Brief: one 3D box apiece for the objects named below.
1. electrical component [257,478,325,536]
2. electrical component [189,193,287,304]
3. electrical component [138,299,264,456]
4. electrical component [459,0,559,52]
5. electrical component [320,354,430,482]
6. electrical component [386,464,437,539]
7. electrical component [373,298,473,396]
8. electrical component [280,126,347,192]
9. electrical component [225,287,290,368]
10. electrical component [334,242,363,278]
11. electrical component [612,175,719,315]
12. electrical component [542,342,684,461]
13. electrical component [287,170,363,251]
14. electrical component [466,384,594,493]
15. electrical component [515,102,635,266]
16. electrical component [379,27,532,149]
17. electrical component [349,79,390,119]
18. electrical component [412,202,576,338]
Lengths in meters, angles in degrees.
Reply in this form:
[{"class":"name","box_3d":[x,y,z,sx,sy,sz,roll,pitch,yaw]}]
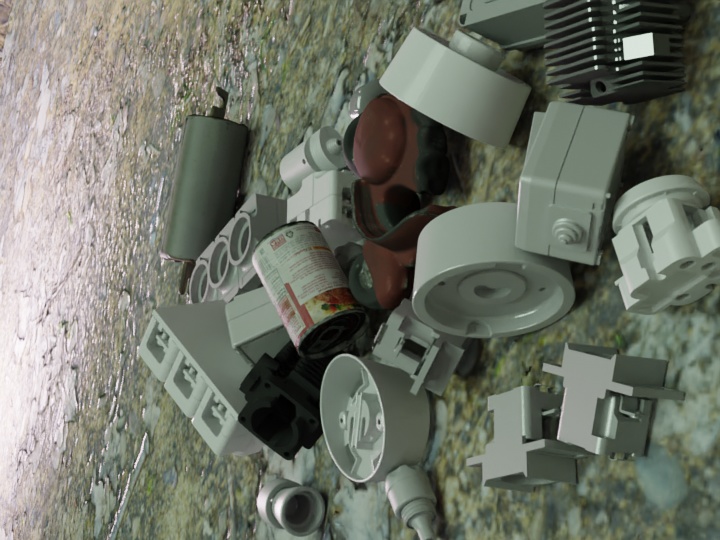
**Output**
[{"class":"electrical component","box_3d":[-0.063,0.214,0.974,0.055,0.045,0.045,-2,79,60]},{"class":"electrical component","box_3d":[-0.120,-0.003,1.128,0.150,0.062,0.089,-42,46,46]},{"class":"electrical component","box_3d":[-0.136,0.104,1.044,0.150,0.089,0.061,46,123,29]},{"class":"electrical component","box_3d":[0.131,-0.205,0.765,0.113,0.057,0.078,2,77,60]},{"class":"electrical component","box_3d":[0.009,0.120,0.861,0.099,0.064,0.099,-29,56,53]},{"class":"electrical component","box_3d":[0.042,0.180,0.815,0.035,0.035,0.061,-58,38,32]},{"class":"electrical component","box_3d":[0.047,0.055,0.807,0.042,0.064,0.081,-64,-9,21]},{"class":"electrical component","box_3d":[-0.040,-0.109,1.045,0.081,0.043,0.043,-28,57,54]},{"class":"electrical component","box_3d":[-0.069,0.046,0.999,0.096,0.061,0.061,-25,50,9]},{"class":"electrical component","box_3d":[0.000,0.000,0.949,0.061,0.035,0.035,40,115,54]},{"class":"electrical component","box_3d":[0.180,-0.017,0.624,0.078,0.058,0.057,-44,47,45]},{"class":"electrical component","box_3d":[0.151,0.080,0.656,0.081,0.042,0.063,11,93,61]},{"class":"electrical component","box_3d":[-0.027,-0.056,0.998,0.089,0.050,0.055,-27,58,54]},{"class":"electrical component","box_3d":[0.111,0.111,0.713,0.081,0.042,0.063,-29,52,52]},{"class":"electrical component","box_3d":[0.127,-0.051,0.664,0.061,0.061,0.096,86,-156,-46]},{"class":"electrical component","box_3d":[0.076,-0.142,0.799,0.060,0.108,0.108,-62,33,16]},{"class":"electrical component","box_3d":[0.010,-0.147,0.973,0.062,0.048,0.048,-167,88,-67]},{"class":"electrical component","box_3d":[0.089,-0.004,0.730,0.108,0.108,0.060,-40,42,48]}]
